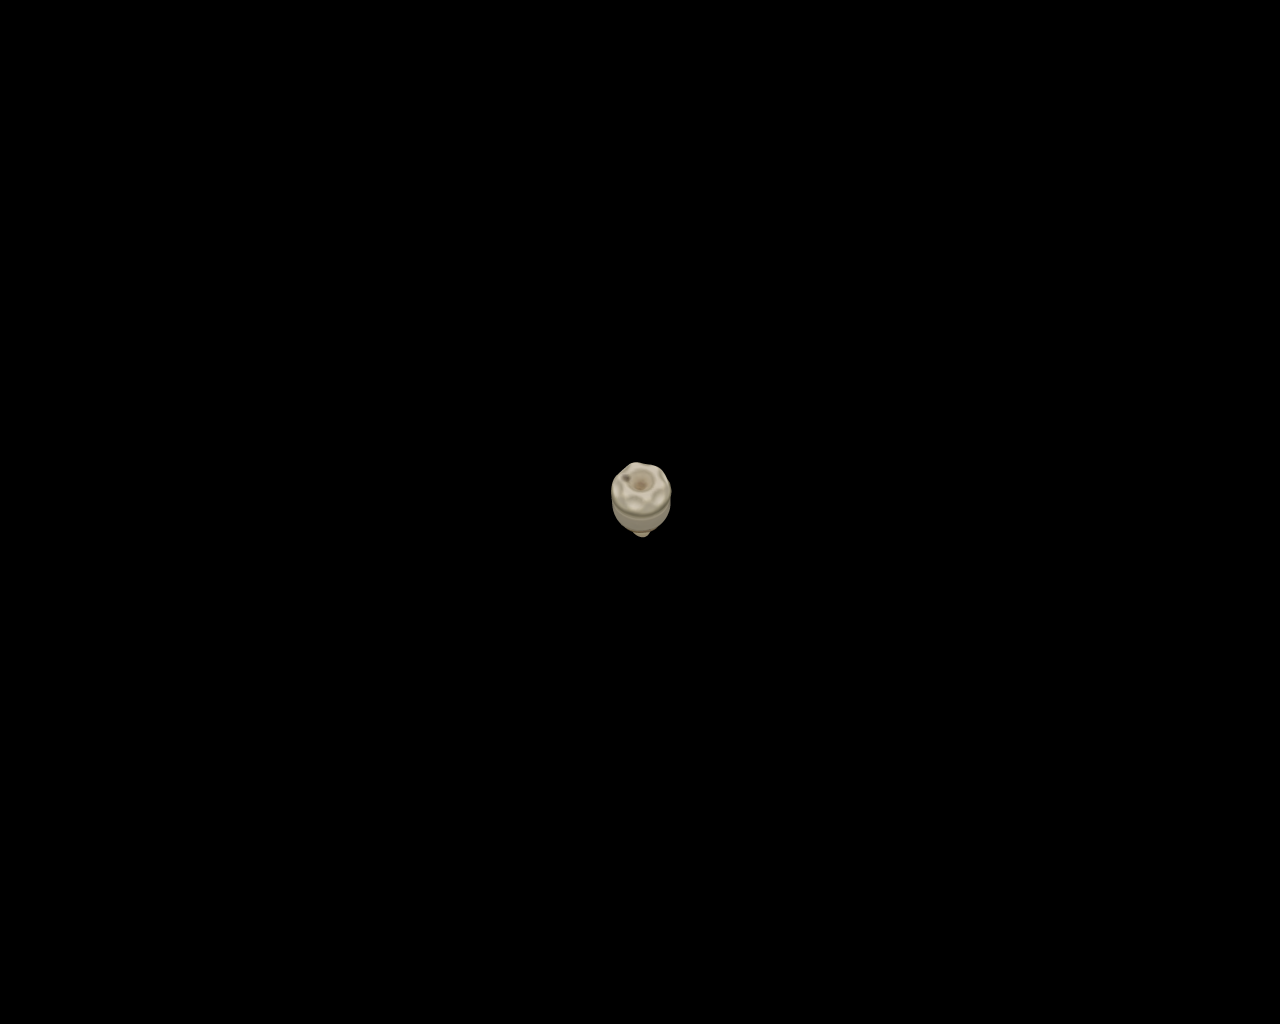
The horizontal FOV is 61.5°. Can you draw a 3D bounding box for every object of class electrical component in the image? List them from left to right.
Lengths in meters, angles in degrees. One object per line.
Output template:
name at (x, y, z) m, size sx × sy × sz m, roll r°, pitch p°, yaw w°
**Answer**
electrical component at (0.001, -0.003, 0.650) m, size 0.035 × 0.035 × 0.061 m, roll 0°, pitch -32°, yaw 0°
